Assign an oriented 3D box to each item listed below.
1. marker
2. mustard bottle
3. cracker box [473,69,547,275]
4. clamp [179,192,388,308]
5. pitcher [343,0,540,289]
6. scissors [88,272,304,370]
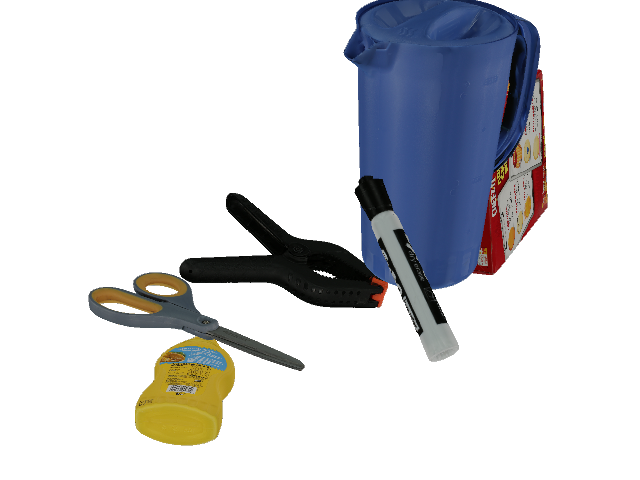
[{"bbox_3d":[0.049,0.013,0.626,0.020,0.121,0.020,-19,-23,-9],"label":"marker"},{"bbox_3d":[-0.152,0.166,1.268,0.096,0.058,0.191,4,25,4],"label":"mustard bottle"},{"bbox_3d":[0.180,-0.079,1.128,0.072,0.164,0.213,4,22,26],"label":"cracker box"},{"bbox_3d":[-0.035,0.027,1.112,0.210,0.036,0.164,23,34,10],"label":"clamp"},{"bbox_3d":[0.103,-0.085,0.934,0.149,0.243,0.144,9,32,13],"label":"pitcher"},{"bbox_3d":[-0.094,0.063,0.888,0.202,0.016,0.096,12,25,15],"label":"scissors"}]
